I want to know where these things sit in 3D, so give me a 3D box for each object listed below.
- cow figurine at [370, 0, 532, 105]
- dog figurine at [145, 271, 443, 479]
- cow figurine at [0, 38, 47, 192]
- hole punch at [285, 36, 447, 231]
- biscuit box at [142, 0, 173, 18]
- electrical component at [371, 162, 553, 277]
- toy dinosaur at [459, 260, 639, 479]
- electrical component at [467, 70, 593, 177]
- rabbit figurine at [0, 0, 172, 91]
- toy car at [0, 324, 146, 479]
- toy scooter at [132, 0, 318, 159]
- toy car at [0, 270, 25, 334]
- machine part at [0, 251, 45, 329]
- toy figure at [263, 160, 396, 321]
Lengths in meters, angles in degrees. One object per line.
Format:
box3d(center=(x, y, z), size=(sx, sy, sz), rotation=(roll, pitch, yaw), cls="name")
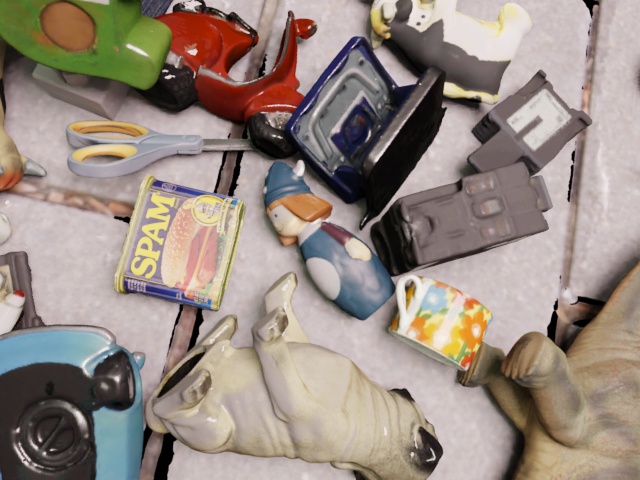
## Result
box3d(center=(0.104, -0.193, 0.508), size=(0.167, 0.068, 0.098), rotation=(26, 84, 2), cls="cow figurine")
box3d(center=(-0.019, 0.147, 0.421), size=(0.172, 0.121, 0.190), rotation=(-34, 102, 23), cls="dog figurine")
box3d(center=(-0.299, -0.117, 0.446), size=(0.127, 0.085, 0.194), rotation=(6, 93, 8), cls="cow figurine")
box3d(center=(0.042, -0.093, 0.460), size=(0.092, 0.115, 0.142), rotation=(29, 78, 20), cls="hole punch")
box3d(center=(-0.152, -0.276, 0.504), size=(0.059, 0.063, 0.202), rotation=(29, 77, 2), cls="biscuit box")
box3d(center=(0.119, -0.015, 0.447), size=(0.134, 0.115, 0.058), rotation=(-15, 84, -10), cls="electrical component")
box3d(center=(0.213, 0.151, 0.432), size=(0.198, 0.105, 0.471), rotation=(28, 87, -6), cls="toy dinosaur")
box3d(center=(0.184, -0.093, 0.501), size=(0.119, 0.047, 0.075), rotation=(-43, 85, -11), cls="electrical component")
box3d(center=(-0.184, -0.206, 0.408), size=(0.159, 0.121, 0.170), rotation=(-2, 52, -2), cls="rabbit figurine")
box3d(center=(-0.176, 0.135, 0.399), size=(0.109, 0.103, 0.161), rotation=(-7, 94, 1), cls="toy car")
box3d(center=(-0.073, -0.163, 0.483), size=(0.184, 0.075, 0.135), rotation=(25, 74, 0), cls="toy scooter")
box3d(center=(-0.293, 0.104, 0.396), size=(0.073, 0.056, 0.201), rotation=(32, 96, -15), cls="toy car")
box3d(center=(-0.305, 0.057, 0.440), size=(0.139, 0.039, 0.084), rotation=(-16, 89, -9), cls="machine part")
box3d(center=(0.001, -0.003, 0.458), size=(0.154, 0.058, 0.064), rotation=(49, 116, 5), cls="toy figure")
